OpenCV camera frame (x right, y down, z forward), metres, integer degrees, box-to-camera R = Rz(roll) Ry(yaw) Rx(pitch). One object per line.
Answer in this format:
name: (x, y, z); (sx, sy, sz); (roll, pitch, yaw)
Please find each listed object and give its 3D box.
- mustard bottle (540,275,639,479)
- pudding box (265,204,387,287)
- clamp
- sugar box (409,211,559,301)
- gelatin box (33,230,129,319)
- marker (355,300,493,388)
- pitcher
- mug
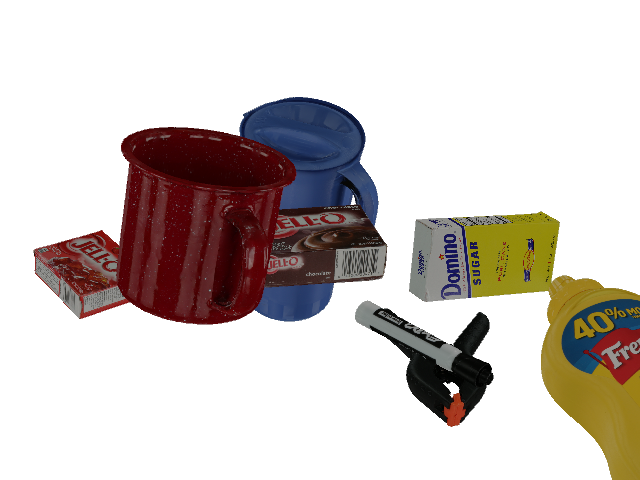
mustard bottle: (0.184, 0.080, 0.619); (0.096, 0.058, 0.192); (-13, 35, -11)
pudding box: (-0.007, 0.003, 0.950); (0.113, 0.039, 0.090); (-2, 27, -14)
clamp: (0.132, 0.120, 1.076); (0.120, 0.039, 0.171); (-7, 35, -9)
sugar box: (0.195, 0.019, 1.269); (0.176, 0.093, 0.048); (-5, 20, -24)
gelatin box: (-0.211, 0.029, 0.981); (0.073, 0.030, 0.089); (-18, 40, -36)
marker: (0.074, 0.075, 0.772); (0.121, 0.020, 0.020); (27, 17, 39)
pitcher: (-0.021, -0.022, 1.186); (0.145, 0.243, 0.149); (2, 41, -5)
mug: (-0.059, -0.003, 0.565); (0.093, 0.081, 0.117); (-4, 26, -33)
